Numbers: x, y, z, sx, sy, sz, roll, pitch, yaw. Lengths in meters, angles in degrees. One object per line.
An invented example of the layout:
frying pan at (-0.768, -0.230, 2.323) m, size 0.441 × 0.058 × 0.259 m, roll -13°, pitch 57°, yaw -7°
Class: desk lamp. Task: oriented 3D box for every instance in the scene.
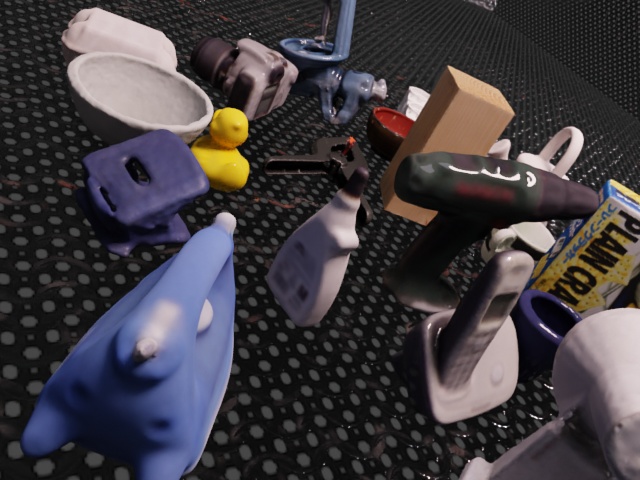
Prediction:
desk lamp at (0.207, 0.169, 0.444) m, size 0.117 × 0.213 × 0.204 m, roll 38°, pitch 34°, yaw 15°

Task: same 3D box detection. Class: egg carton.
egg carton at (-0.274, -0.260, 0.794) m, size 0.151 × 0.069 × 0.107 m, roll 14°, pitch 35°, yaw -22°

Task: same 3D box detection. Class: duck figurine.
duck figurine at (-0.116, -0.119, 0.707) m, size 0.078 × 0.086 × 0.104 m, roll 6°, pitch 39°, yaw -31°

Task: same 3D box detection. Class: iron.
iron at (-0.105, 0.050, 0.435) m, size 0.119 × 0.141 × 0.258 m, roll 25°, pitch 33°, yaw -7°

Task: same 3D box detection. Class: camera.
camera at (-0.120, -0.270, 0.897) m, size 0.136 × 0.100 × 0.143 m, roll 34°, pitch 33°, yaw 7°

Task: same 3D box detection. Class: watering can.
watering can at (0.357, -0.103, 0.948) m, size 0.173 × 0.194 × 0.100 m, roll 13°, pitch 36°, yaw -23°

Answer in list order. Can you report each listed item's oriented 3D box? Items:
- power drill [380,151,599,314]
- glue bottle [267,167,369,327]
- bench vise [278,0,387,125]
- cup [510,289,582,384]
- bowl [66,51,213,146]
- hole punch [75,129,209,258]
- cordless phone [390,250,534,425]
power drill at (0.173, -0.008, 0.664) m, size 0.230 × 0.208 × 0.075 m, roll 17°, pitch 35°, yaw -18°
glue bottle at (0.005, 0.002, 0.555) m, size 0.037 × 0.173 × 0.078 m, roll -5°, pitch 46°, yaw -41°
bench vise at (0.030, -0.325, 0.976) m, size 0.208 × 0.219 × 0.121 m, roll 20°, pitch 34°, yaw -13°
cup at (0.252, 0.126, 0.647) m, size 0.117 × 0.095 × 0.092 m, roll 40°, pitch 34°, yaw 16°
bowl at (-0.218, -0.151, 0.685) m, size 0.168 × 0.074 × 0.167 m, roll 20°, pitch 34°, yaw -14°
hole punch at (-0.176, -0.051, 0.565) m, size 0.101 × 0.091 × 0.108 m, roll -9°, pitch 49°, yaw -44°
cordless phone at (0.166, 0.086, 0.553) m, size 0.148 × 0.185 × 0.094 m, roll -5°, pitch 45°, yaw -41°
